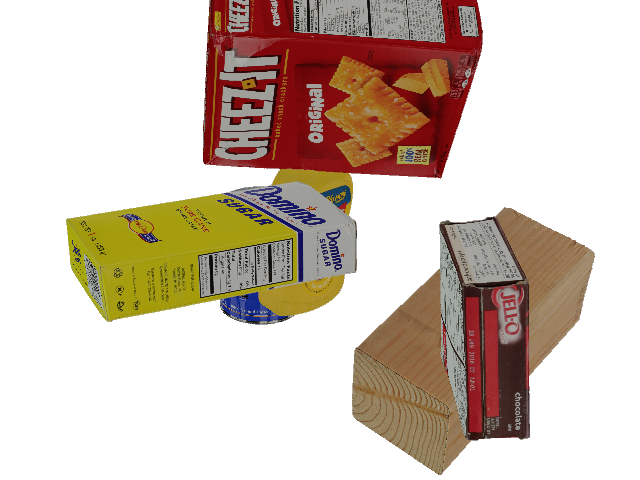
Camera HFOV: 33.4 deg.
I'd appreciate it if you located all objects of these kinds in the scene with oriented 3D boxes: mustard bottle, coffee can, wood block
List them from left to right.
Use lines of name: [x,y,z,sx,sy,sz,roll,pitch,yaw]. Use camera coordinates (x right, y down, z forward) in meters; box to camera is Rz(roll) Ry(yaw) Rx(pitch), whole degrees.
coffee can: [-0.073,0.017,1.309,0.103,0.140,0.103,2,26,-1]
mustard bottle: [-0.011,-0.024,1.042,0.096,0.192,0.058,-21,39,-37]
wood block: [0.125,0.075,0.864,0.091,0.090,0.205,31,52,28]

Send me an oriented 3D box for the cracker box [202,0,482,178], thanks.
cracker box: [0.012,-0.128,0.884,0.213,0.072,0.164,2,-34,-6]

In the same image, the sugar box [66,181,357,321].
sugar box: [-0.073,0.003,0.720,0.176,0.048,0.093,-13,27,-22]

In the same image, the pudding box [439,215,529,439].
pudding box: [0.090,0.045,0.594,0.039,0.090,0.113,-3,19,-1]
